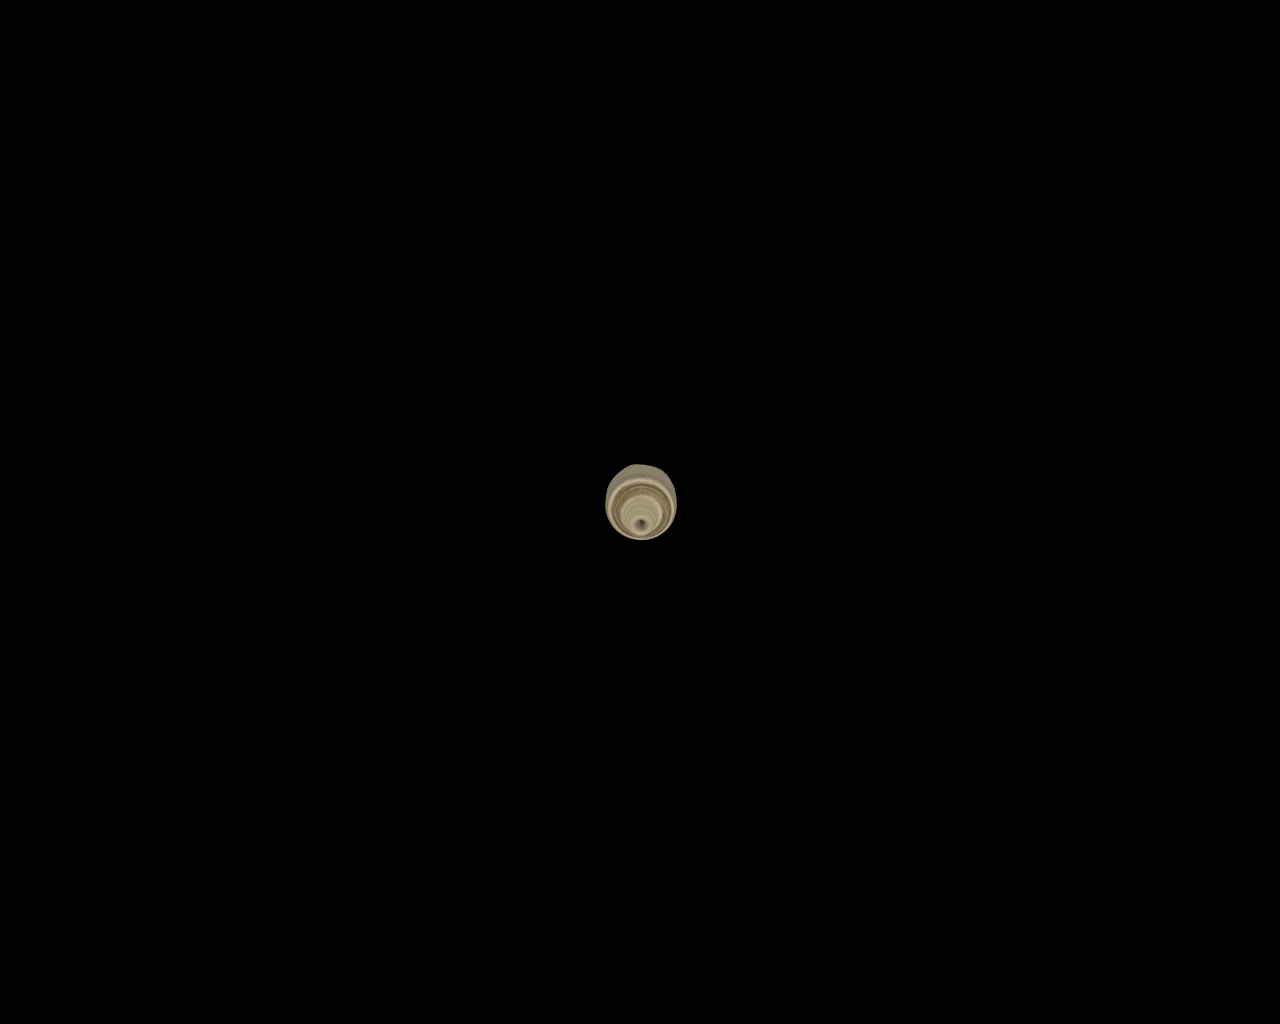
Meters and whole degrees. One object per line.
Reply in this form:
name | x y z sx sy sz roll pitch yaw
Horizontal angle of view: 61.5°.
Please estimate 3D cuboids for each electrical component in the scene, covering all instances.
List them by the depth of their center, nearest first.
electrical component | 0.001 -0.003 0.650 0.043 0.043 0.062 0 20 0
